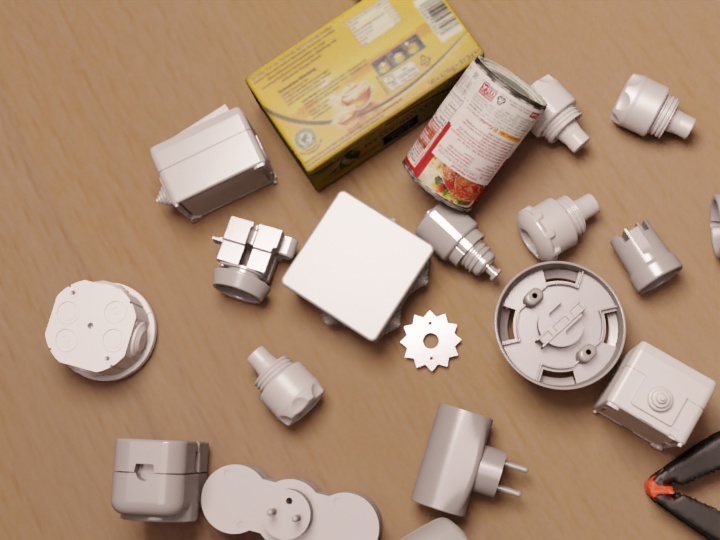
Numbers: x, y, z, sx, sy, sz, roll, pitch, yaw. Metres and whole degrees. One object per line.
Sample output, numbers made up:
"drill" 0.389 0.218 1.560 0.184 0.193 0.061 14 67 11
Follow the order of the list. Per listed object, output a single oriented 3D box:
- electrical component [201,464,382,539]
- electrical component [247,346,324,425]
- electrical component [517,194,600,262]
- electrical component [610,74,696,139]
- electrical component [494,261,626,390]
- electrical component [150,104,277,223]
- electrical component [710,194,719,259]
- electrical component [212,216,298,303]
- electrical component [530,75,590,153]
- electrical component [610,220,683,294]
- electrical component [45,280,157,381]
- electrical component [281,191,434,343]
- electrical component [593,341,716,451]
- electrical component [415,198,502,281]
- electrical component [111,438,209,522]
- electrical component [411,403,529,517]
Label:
"electrical component" -0.053 0.184 0.811 0.138 0.073 0.052 13 82 7
"electrical component" -0.062 0.087 0.844 0.043 0.043 0.062 -44 78 -3
"electrical component" 0.158 -0.038 0.846 0.062 0.048 0.048 -30 79 -8
"electrical component" 0.235 -0.125 0.854 0.062 0.043 0.043 28 84 8
"electrical component" 0.152 0.044 0.822 0.099 0.064 0.099 -1 80 5
"electrical component" -0.125 -0.085 0.870 0.096 0.061 0.061 -26 79 0
"electrical component" 0.298 -0.035 0.828 0.047 0.055 0.055 -3 80 9
"electrical component" -0.090 -0.006 0.862 0.066 0.048 0.055 16 75 8
"electrical component" 0.157 -0.121 0.860 0.043 0.043 0.062 -41 80 -2
"electrical component" 0.222 -0.011 0.838 0.040 0.040 0.046 -29 73 0
"electrical component" -0.207 0.047 0.860 0.080 0.051 0.080 -1 80 5
"electrical component" 0.000 0.000 0.851 0.100 0.048 0.099 32 84 10
"electrical component" 0.218 0.090 0.791 0.062 0.096 0.061 30 82 10
"electrical component" 0.080 -0.022 0.851 0.078 0.040 0.040 43 87 11
"electrical component" -0.150 0.158 0.813 0.054 0.095 0.059 1 81 6
"electrical component" 0.088 0.150 0.820 0.079 0.043 0.077 17 82 8
